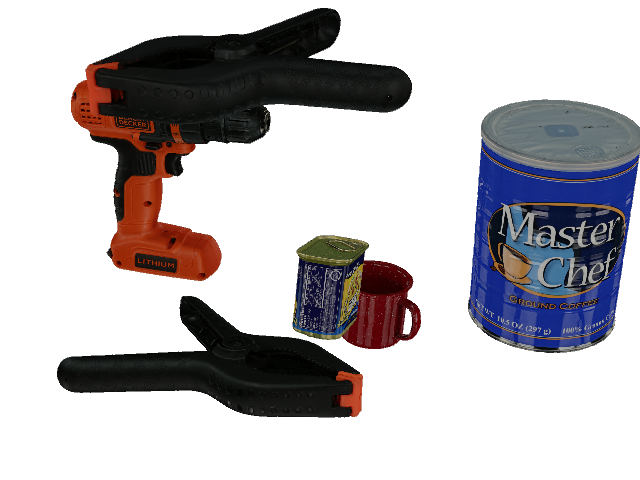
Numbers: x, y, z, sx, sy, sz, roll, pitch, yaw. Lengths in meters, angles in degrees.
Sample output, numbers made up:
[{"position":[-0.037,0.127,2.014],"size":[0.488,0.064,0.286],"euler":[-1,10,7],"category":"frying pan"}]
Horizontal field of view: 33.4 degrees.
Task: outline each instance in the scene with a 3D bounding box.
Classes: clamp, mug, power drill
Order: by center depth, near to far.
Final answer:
[{"position":[-0.045,-0.099,0.601],"size":[0.171,0.039,0.120],"euler":[-3,26,-11],"category":"clamp"},{"position":[-0.062,0.087,0.787],"size":[0.210,0.036,0.164],"euler":[8,20,19],"category":"clamp"},{"position":[-0.133,-0.057,0.985],"size":[0.184,0.188,0.057],"euler":[9,30,14],"category":"power drill"},{"position":[0.075,0.085,1.321],"size":[0.117,0.081,0.093],"euler":[22,31,32],"category":"mug"}]

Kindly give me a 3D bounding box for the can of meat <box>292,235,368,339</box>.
[{"position":[0.009,0.047,1.086],"size":[0.057,0.084,0.102],"euler":[9,14,14],"category":"can of meat"}]

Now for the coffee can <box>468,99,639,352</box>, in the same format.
[{"position":[0.155,-0.011,0.717],"size":[0.103,0.140,0.103],"euler":[0,29,0],"category":"coffee can"}]
